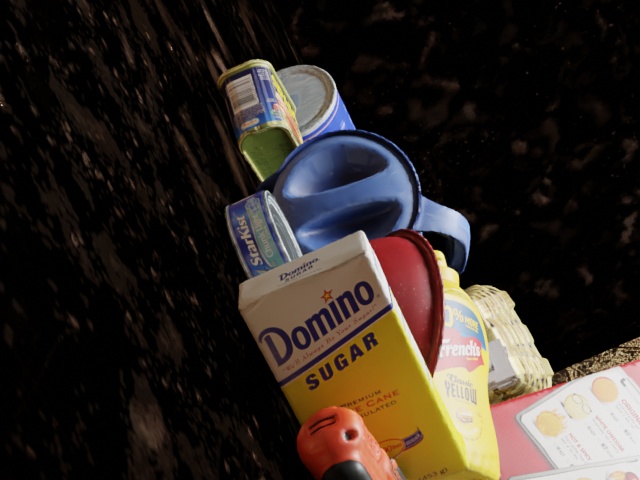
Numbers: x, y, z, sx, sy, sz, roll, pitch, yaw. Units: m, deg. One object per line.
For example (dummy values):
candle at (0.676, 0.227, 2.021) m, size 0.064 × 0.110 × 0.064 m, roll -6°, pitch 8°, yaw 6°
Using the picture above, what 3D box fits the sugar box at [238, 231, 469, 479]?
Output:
sugar box at (0.024, 0.091, 0.711) m, size 0.048 × 0.093 × 0.176 m, roll -97°, pitch 162°, yaw -67°

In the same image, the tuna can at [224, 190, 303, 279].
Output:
tuna can at (-0.037, 0.007, 0.792) m, size 0.086 × 0.034 × 0.086 m, roll -25°, pitch 90°, yaw -84°

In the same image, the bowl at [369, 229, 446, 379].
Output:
bowl at (0.029, 0.066, 0.803) m, size 0.055 × 0.162 × 0.162 m, roll 12°, pitch 35°, yaw -23°

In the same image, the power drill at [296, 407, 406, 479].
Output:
power drill at (0.049, 0.213, 0.632) m, size 0.184 × 0.057 × 0.188 m, roll 58°, pitch 6°, yaw -28°

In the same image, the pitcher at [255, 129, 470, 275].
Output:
pitcher at (0.048, 0.008, 1.006) m, size 0.149 × 0.145 × 0.242 m, roll 54°, pitch -4°, yaw 23°

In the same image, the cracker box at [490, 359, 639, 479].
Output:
cracker box at (0.216, 0.207, 0.888) m, size 0.072 × 0.213 × 0.164 m, roll 107°, pitch -35°, yaw -57°

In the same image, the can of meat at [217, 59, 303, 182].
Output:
can of meat at (-0.052, -0.109, 1.031) m, size 0.102 × 0.057 × 0.084 m, roll 57°, pitch 13°, yaw -55°

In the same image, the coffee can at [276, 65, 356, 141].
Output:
coffee can at (-0.009, -0.107, 1.168) m, size 0.140 × 0.103 × 0.103 m, roll 59°, pitch 9°, yaw -49°

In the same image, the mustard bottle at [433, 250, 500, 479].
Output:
mustard bottle at (0.093, 0.096, 0.845) m, size 0.096 × 0.058 × 0.191 m, roll 20°, pitch 55°, yaw -31°
